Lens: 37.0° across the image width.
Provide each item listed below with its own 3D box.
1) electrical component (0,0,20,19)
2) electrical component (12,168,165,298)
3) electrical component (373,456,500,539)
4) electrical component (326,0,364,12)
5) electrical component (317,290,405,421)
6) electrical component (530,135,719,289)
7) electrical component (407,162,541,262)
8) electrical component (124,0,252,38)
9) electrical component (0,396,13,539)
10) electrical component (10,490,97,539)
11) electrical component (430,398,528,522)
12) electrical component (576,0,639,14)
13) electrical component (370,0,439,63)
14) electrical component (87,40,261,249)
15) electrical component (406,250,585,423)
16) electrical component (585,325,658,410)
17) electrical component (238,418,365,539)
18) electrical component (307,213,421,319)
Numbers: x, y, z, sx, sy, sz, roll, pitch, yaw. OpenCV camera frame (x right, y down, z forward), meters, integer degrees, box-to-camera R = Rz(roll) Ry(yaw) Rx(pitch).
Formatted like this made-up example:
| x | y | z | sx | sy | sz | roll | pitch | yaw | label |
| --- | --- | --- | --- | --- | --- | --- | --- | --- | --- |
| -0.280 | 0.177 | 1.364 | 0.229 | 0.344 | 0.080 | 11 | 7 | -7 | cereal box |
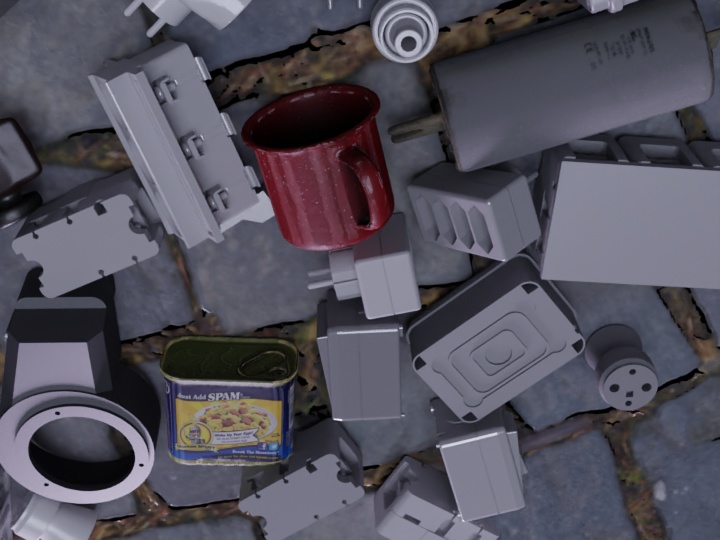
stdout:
| x | y | z | sx | sy | sz | roll | pitch | yaw | label |
| --- | --- | --- | --- | --- | --- | --- | --- | --- | --- |
| -0.292 | -0.157 | 0.658 | 0.150 | 0.089 | 0.061 | -23 | 116 | 10 | electrical component |
| -0.185 | -0.028 | 0.748 | 0.089 | 0.055 | 0.050 | -22 | 116 | 9 | electrical component |
| 0.059 | 0.203 | 0.879 | 0.089 | 0.050 | 0.055 | 29 | 113 | -16 | electrical component |
| -0.011 | -0.201 | 0.670 | 0.077 | 0.043 | 0.079 | -3 | 117 | -1 | electrical component |
| 0.000 | 0.068 | 0.800 | 0.061 | 0.061 | 0.096 | -3 | 117 | 0 | electrical component |
| 0.201 | -0.042 | 0.749 | 0.150 | 0.061 | 0.089 | 3 | 118 | -4 | electrical component |
| 0.091 | -0.050 | 0.741 | 0.076 | 0.083 | 0.047 | -35 | 120 | -27 | electrical component |
| -0.115 | -0.181 | 0.677 | 0.079 | 0.044 | 0.077 | -41 | 111 | 18 | electrical component |
| -0.328 | 0.175 | 0.845 | 0.089 | 0.061 | 0.150 | 5 | 117 | -4 | electrical component |
| -0.249 | 0.203 | 0.872 | 0.055 | 0.045 | 0.045 | 33 | 112 | -17 | electrical component |
| 0.098 | 0.148 | 0.845 | 0.061 | 0.061 | 0.096 | -15 | 117 | 6 | electrical component |
| 0.146 | -0.219 | 0.647 | 0.057 | 0.078 | 0.113 | -19 | 116 | 5 | electrical component |
| 0.029 | -0.153 | 0.686 | 0.043 | 0.062 | 0.043 | -1 | 117 | -1 | electrical component |
| -0.119 | -0.085 | 0.712 | 0.063 | 0.079 | 0.121 | -32 | 117 | -17 | electrical component |
| 0.099 | 0.048 | 0.795 | 0.113 | 0.057 | 0.078 | -36 | 113 | 16 | electrical component |
| 0.198 | 0.074 | 0.813 | 0.045 | 0.055 | 0.045 | -1 | 117 | -1 | electrical component |
| -0.046 | 0.163 | 0.851 | 0.089 | 0.055 | 0.050 | -30 | 114 | 13 | electrical component |
| 0.000 | 0.000 | 0.763 | 0.077 | 0.065 | 0.047 | -11 | 117 | 4 | electrical component |
